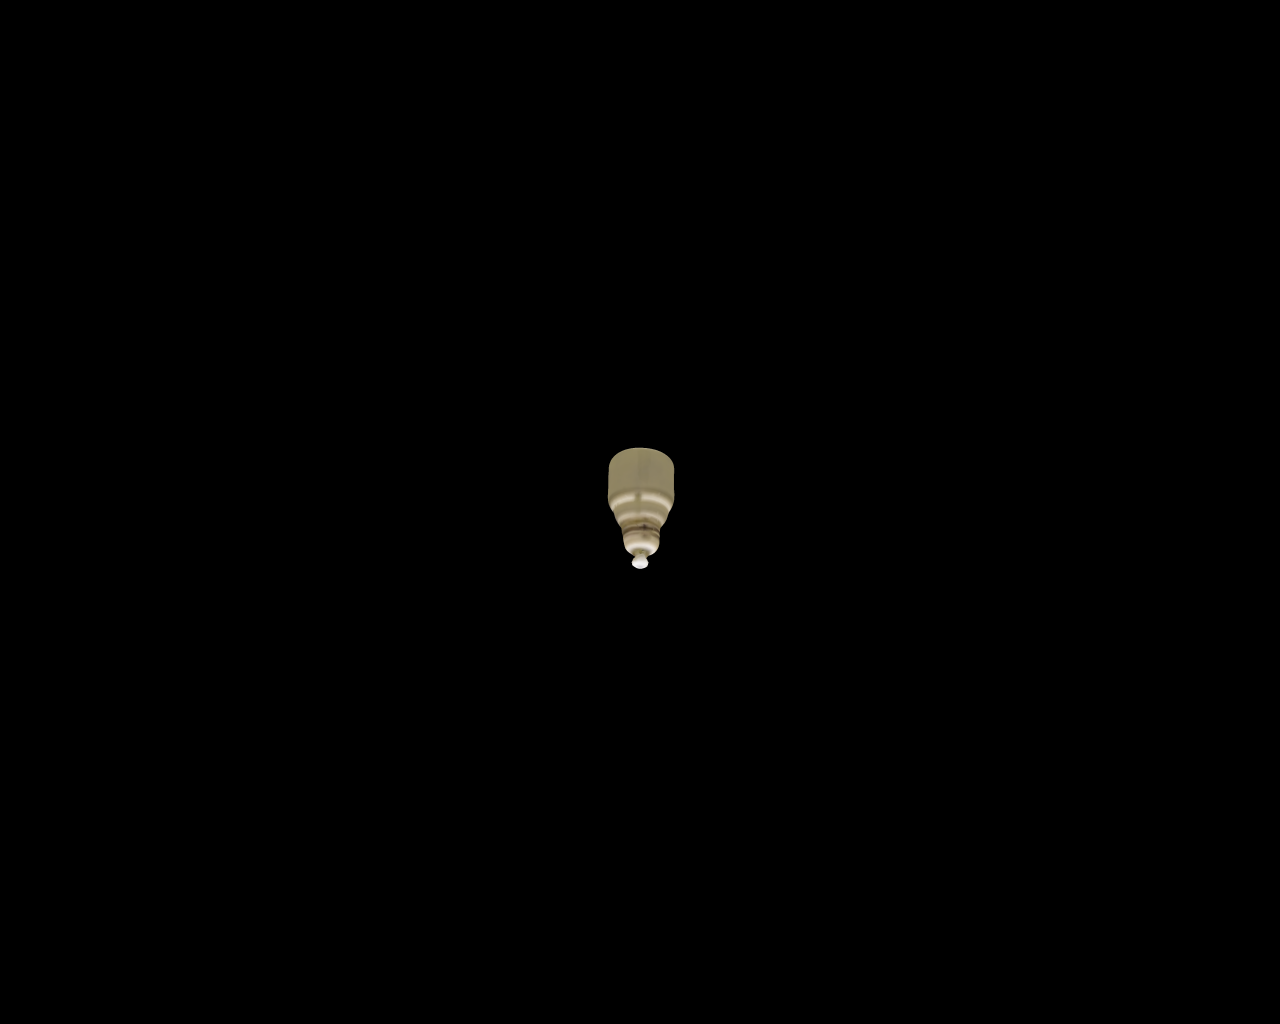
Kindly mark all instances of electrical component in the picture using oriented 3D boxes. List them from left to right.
[{"bbox_3d":[0.001,-0.003,0.650,0.040,0.078,0.040,0,-27,0],"label":"electrical component"}]
